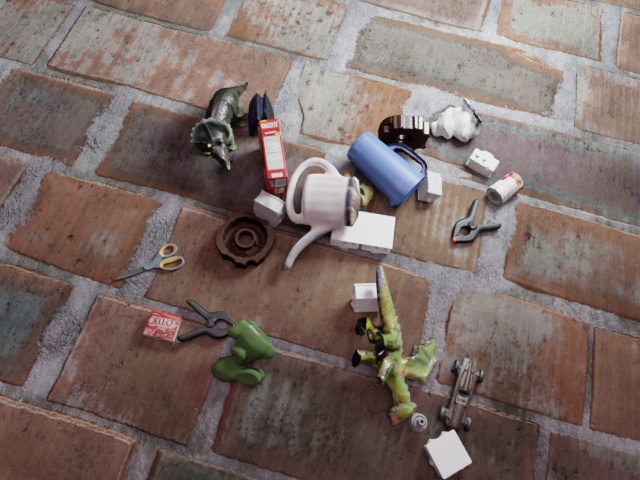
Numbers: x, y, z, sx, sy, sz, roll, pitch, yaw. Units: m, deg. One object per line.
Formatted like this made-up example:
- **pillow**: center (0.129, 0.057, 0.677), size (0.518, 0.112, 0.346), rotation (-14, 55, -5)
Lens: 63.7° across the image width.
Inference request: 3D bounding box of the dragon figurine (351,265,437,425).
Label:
- **dragon figurine**: center (0.224, 0.294, 1.420), size (0.241, 0.121, 0.416), rotation (20, 72, -30)

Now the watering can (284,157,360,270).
- **watering can**: center (0.005, -0.077, 1.539), size (0.224, 0.103, 0.351), rotation (4, 79, 10)

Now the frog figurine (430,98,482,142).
- **frog figurine**: center (0.470, -0.394, 1.776), size (0.158, 0.123, 0.138), rotation (-33, 78, 22)
